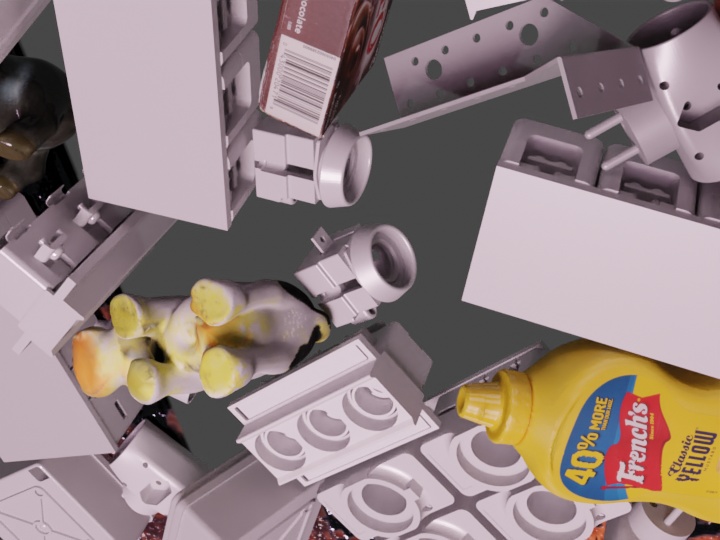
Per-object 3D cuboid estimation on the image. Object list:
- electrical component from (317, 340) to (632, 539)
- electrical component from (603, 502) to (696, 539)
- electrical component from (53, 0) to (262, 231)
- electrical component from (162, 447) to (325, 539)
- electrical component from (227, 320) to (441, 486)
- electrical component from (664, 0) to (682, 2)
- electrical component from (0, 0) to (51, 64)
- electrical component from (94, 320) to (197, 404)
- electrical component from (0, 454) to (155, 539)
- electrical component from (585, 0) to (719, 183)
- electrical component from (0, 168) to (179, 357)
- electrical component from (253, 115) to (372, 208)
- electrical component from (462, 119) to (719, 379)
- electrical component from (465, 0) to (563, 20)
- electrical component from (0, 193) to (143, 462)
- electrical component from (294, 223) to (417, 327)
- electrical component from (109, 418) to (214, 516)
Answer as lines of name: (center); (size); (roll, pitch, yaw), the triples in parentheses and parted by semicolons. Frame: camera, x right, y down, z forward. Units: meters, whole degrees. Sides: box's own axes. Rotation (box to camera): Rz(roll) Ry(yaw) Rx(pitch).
electrical component: (0.073, 0.137, 0.704); (0.186, 0.060, 0.105); (-33, 108, 35)
electrical component: (0.182, 0.161, 0.669); (0.044, 0.077, 0.079); (26, 129, 1)
electrical component: (-0.104, -0.106, 0.585); (0.089, 0.061, 0.150); (13, 133, 13)
electrical component: (-0.083, 0.184, 0.761); (0.056, 0.109, 0.108); (39, 133, 23)
electrical component: (-0.015, 0.085, 0.698); (0.121, 0.063, 0.078); (-30, 110, 35)
electrical component: (0.127, -0.180, 0.455); (0.113, 0.057, 0.078); (43, 128, -12)
electrical component: (-0.202, -0.161, 0.555); (0.078, 0.113, 0.057); (23, 148, 4)
electrical component: (-0.145, 0.055, 0.738); (0.081, 0.043, 0.043); (25, 129, 2)
electrical component: (-0.240, 0.187, 0.861); (0.109, 0.056, 0.108); (-25, 112, 33)
electrical component: (0.149, -0.077, 0.522); (0.079, 0.043, 0.077); (-29, 112, 11)
electrical component: (-0.167, -0.014, 0.646); (0.063, 0.121, 0.079); (42, 128, -8)
electrical component: (-0.026, -0.063, 0.607); (0.055, 0.048, 0.066); (15, 129, 20)
electrical component: (0.140, -0.013, 0.568); (0.150, 0.061, 0.089); (17, 128, 9)
electrical component: (0.070, -0.158, 0.503); (0.081, 0.042, 0.063); (-7, 120, 24)
electrical component: (-0.242, 0.042, 0.755); (0.105, 0.060, 0.186); (-9, 121, 26)
electrical component: (0.000, 0.000, 0.643); (0.055, 0.048, 0.066); (-21, 115, 40)
electrical component: (-0.155, 0.161, 0.819); (0.077, 0.043, 0.079); (40, 128, -10)
